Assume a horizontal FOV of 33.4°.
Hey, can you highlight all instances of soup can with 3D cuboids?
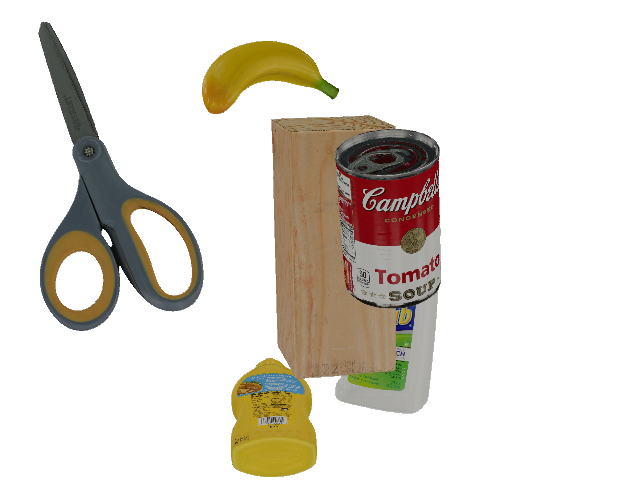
[{"bbox_3d":[0.046,-0.014,0.713,0.068,0.102,0.068,-4,30,2],"label":"soup can"}]

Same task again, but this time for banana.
[{"bbox_3d":[-0.054,-0.154,0.981,0.070,0.037,0.197,41,32,20],"label":"banana"}]

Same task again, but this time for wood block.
[{"bbox_3d":[0.012,0.003,0.906,0.090,0.206,0.091,-3,13,-11],"label":"wood block"}]

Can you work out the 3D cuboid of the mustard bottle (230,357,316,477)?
[{"bbox_3d":[-0.057,0.198,1.261,0.096,0.058,0.191,-3,27,-3],"label":"mustard bottle"}]

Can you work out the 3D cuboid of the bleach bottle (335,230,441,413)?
[{"bbox_3d":[0.073,0.051,1.123,0.103,0.251,0.068,8,16,21],"label":"bleach bottle"}]

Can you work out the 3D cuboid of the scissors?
[{"bbox_3d":[-0.142,-0.032,0.601,0.096,0.202,0.016,-35,-19,-13],"label":"scissors"}]
